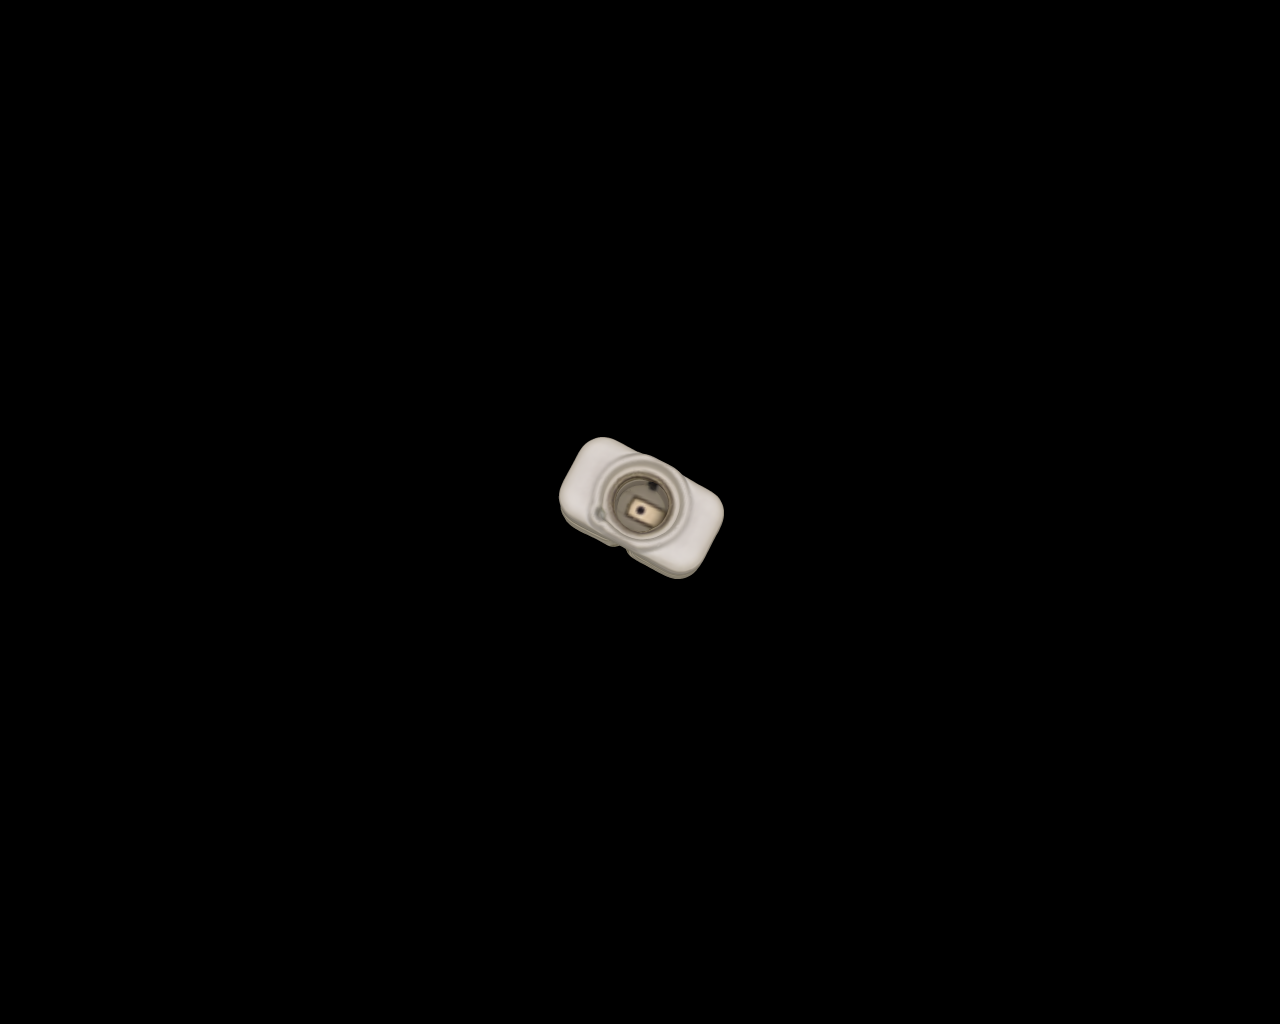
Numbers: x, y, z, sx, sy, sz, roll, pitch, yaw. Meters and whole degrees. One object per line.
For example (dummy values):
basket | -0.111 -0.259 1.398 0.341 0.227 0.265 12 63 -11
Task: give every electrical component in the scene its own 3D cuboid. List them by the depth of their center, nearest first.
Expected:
electrical component | 0.001 -0.003 0.650 0.095 0.054 0.059 28 -7 4
